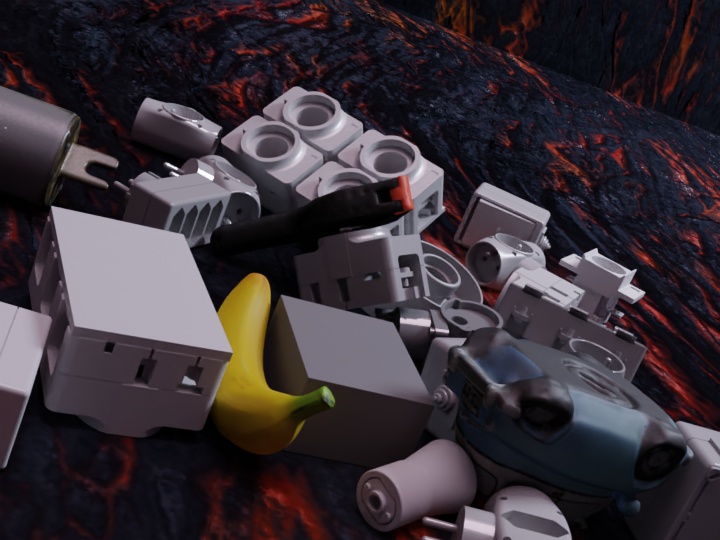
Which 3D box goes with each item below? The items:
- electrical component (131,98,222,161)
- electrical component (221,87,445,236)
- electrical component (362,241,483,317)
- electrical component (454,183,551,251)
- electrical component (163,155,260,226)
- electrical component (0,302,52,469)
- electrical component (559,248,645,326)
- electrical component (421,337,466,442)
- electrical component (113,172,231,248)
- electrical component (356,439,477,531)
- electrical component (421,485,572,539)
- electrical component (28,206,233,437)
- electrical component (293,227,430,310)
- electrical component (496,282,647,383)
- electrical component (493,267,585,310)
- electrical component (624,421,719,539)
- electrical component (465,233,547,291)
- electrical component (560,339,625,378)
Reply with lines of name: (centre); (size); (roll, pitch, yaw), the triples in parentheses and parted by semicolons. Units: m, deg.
electrical component: (-0.175, -0.138, 1.051); (0.077, 0.044, 0.079); (21, 20, -4)
electrical component: (-0.026, -0.090, 0.991); (0.186, 0.060, 0.105); (33, 58, 27)
electrical component: (0.050, 0.022, 0.894); (0.099, 0.064, 0.099); (25, 31, -16)
electrical component: (0.155, -0.042, 1.130); (0.096, 0.061, 0.061); (26, 20, 8)
electrical component: (-0.132, -0.071, 0.916); (0.079, 0.044, 0.077); (25, 15, -35)
electrical component: (-0.204, 0.050, 0.542); (0.076, 0.047, 0.083); (18, 20, -15)
electrical component: (0.232, 0.019, 1.057); (0.081, 0.063, 0.042); (31, 21, 22)
electrical component: (0.078, 0.082, 0.733); (0.096, 0.061, 0.061); (4, 19, -41)
electrical component: (-0.160, -0.053, 0.849); (0.076, 0.047, 0.083); (30, 21, 19)
electrical component: (0.030, 0.125, 0.614); (0.065, 0.044, 0.044); (-8, 36, -46)
electrical component: (0.072, 0.151, 0.586); (0.079, 0.043, 0.077); (15, 20, 0)
electrical component: (-0.142, 0.029, 0.640); (0.089, 0.061, 0.150); (12, 22, -26)
electrical component: (0.000, 0.000, 0.808); (0.089, 0.055, 0.050); (-11, -2, 36)
electrical component: (0.164, 0.060, 0.869); (0.121, 0.063, 0.079); (26, 5, 9)
electrical component: (0.155, 0.034, 0.958); (0.056, 0.050, 0.089); (30, 21, 18)
electrical component: (0.222, 0.141, 0.690); (0.062, 0.096, 0.061); (17, 21, -17)
electrical component: (0.155, 0.002, 1.046); (0.077, 0.044, 0.079); (-1, 30, -48)
electrical component: (0.157, 0.101, 0.753); (0.043, 0.077, 0.079); (15, 22, -20)
